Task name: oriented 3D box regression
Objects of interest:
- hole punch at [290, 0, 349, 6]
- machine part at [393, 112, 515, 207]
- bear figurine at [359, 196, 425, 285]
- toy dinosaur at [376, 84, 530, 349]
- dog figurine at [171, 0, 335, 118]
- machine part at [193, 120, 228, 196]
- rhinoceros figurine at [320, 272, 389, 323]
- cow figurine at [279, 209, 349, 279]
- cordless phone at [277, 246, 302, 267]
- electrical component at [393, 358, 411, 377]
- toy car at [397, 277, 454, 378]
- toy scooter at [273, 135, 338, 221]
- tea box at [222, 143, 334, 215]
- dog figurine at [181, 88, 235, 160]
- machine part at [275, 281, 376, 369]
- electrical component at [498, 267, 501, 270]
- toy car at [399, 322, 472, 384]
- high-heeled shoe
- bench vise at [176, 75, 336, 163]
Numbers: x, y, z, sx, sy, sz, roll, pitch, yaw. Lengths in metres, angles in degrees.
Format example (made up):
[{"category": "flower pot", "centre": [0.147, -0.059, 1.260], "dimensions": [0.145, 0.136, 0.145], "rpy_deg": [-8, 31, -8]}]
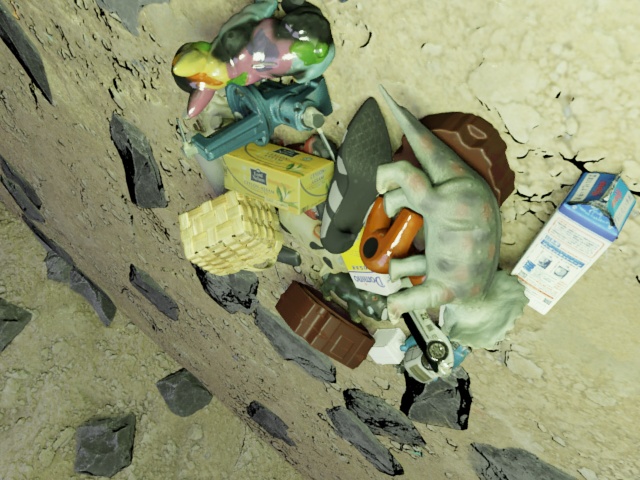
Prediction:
[{"category": "hole punch", "centre": [0.007, -0.367, 0.665], "dimensions": [0.142, 0.092, 0.116], "rpy_deg": [-39, 67, 61]}, {"category": "machine part", "centre": [0.190, -0.099, 0.780], "dimensions": [0.180, 0.056, 0.179], "rpy_deg": [29, 144, 23]}, {"category": "bear figurine", "centre": [0.166, 0.022, 0.901], "dimensions": [0.196, 0.132, 0.120], "rpy_deg": [17, -170, -29]}, {"category": "toy dinosaur", "centre": [0.180, -0.010, 0.730], "dimensions": [0.192, 0.131, 0.404], "rpy_deg": [-3, 111, 10]}, {"category": "dog figurine", "centre": [-0.107, -0.259, 0.780], "dimensions": [0.192, 0.219, 0.108], "rpy_deg": [28, 148, 27]}, {"category": "machine part", "centre": [-0.210, -0.149, 1.163], "dimensions": [0.079, 0.079, 0.243], "rpy_deg": [8, 135, 44]}, {"category": "rhinoceros figurine", "centre": [0.089, 0.113, 1.139], "dimensions": [0.190, 0.073, 0.112], "rpy_deg": [31, 139, 22]}, {"category": "cow figurine", "centre": [-0.002, -0.003, 1.086], "dimensions": [0.195, 0.085, 0.127], "rpy_deg": [39, 150, 15]}, {"category": "cordless phone", "centre": [-0.134, 0.002, 1.271], "dimensions": [0.184, 0.089, 0.146], "rpy_deg": [16, 140, 21]}, {"category": "electrical component", "centre": [0.210, 0.285, 1.219], "dimensions": [0.078, 0.045, 0.102], "rpy_deg": [49, 148, -6]}, {"category": "toy car", "centre": [0.194, 0.165, 1.018], "dimensions": [0.073, 0.056, 0.202], "rpy_deg": [90, 155, -61]}, {"category": "toy scooter", "centre": [-0.029, -0.123, 0.987], "dimensions": [0.135, 0.075, 0.183], "rpy_deg": [27, 142, 26]}, {"category": "tea box", "centre": [-0.071, -0.109, 0.904], "dimensions": [0.170, 0.098, 0.068], "rpy_deg": [19, 124, 30]}, {"category": "dog figurine", "centre": [-0.156, -0.207, 1.036], "dimensions": [0.121, 0.172, 0.190], "rpy_deg": [-9, 154, 36]}, {"category": "machine part", "centre": [0.013, 0.184, 1.197], "dimensions": [0.201, 0.087, 0.202], "rpy_deg": [35, 180, -29]}, {"category": "electrical component", "centre": [0.273, 0.083, 0.880], "dimensions": [0.119, 0.075, 0.048], "rpy_deg": [55, 148, -9]}, {"category": "toy car", "centre": [0.227, 0.240, 1.093], "dimensions": [0.109, 0.103, 0.161], "rpy_deg": [44, 151, -1]}, {"category": "high-heeled shoe", "centre": [0.051, -0.097, 0.875], "dimensions": [0.086, 0.248, 0.145], "rpy_deg": [11, -178, -14]}, {"category": "bench vise", "centre": [-0.105, -0.187, 0.860], "dimensions": [0.224, 0.241, 0.128], "rpy_deg": [42, 156, 36]}]
